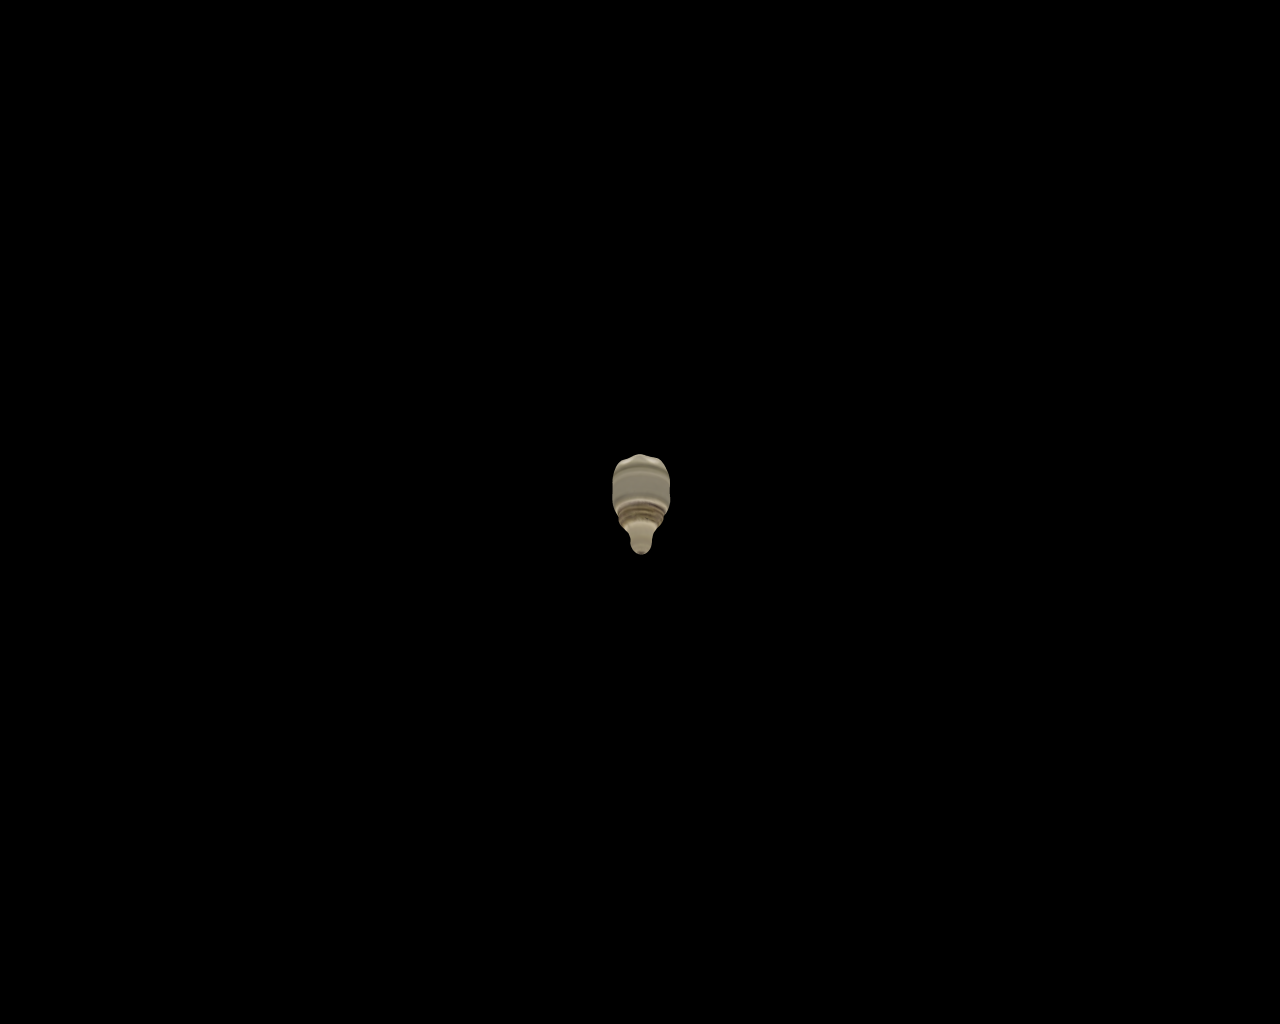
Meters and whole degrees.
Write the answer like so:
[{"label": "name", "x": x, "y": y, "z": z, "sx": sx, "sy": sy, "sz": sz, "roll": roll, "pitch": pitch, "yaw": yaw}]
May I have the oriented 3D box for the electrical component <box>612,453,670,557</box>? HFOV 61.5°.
[{"label": "electrical component", "x": 0.001, "y": -0.003, "z": 0.650, "sx": 0.035, "sy": 0.061, "sz": 0.035, "roll": 0, "pitch": -26, "yaw": 0}]
